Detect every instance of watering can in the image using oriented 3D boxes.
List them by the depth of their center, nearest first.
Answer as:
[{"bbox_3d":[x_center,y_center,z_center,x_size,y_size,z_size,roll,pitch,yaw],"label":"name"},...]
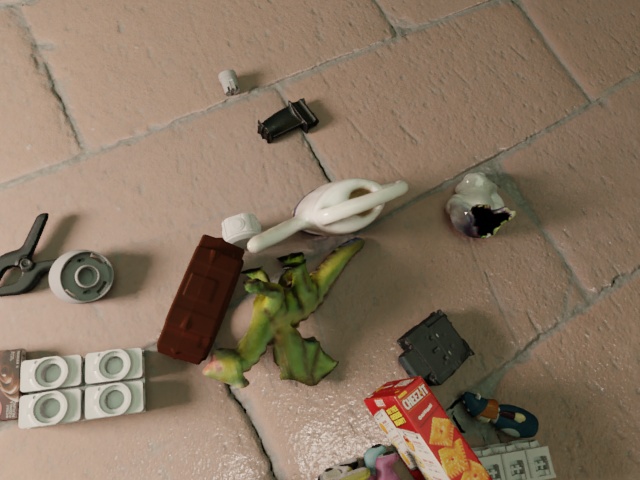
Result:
[{"bbox_3d":[0.003,-0.050,0.992,0.350,0.224,0.104,-21,96,-19],"label":"watering can"}]

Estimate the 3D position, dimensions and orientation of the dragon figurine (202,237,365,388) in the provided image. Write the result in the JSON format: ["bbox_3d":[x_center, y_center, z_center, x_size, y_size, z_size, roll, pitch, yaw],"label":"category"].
[{"bbox_3d":[-0.035,0.151,0.983,0.413,0.121,0.242,-17,93,-34],"label":"dragon figurine"}]

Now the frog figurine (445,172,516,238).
[{"bbox_3d":[0.348,-0.083,1.165,0.137,0.120,0.163,-8,37,-7],"label":"frog figurine"}]
